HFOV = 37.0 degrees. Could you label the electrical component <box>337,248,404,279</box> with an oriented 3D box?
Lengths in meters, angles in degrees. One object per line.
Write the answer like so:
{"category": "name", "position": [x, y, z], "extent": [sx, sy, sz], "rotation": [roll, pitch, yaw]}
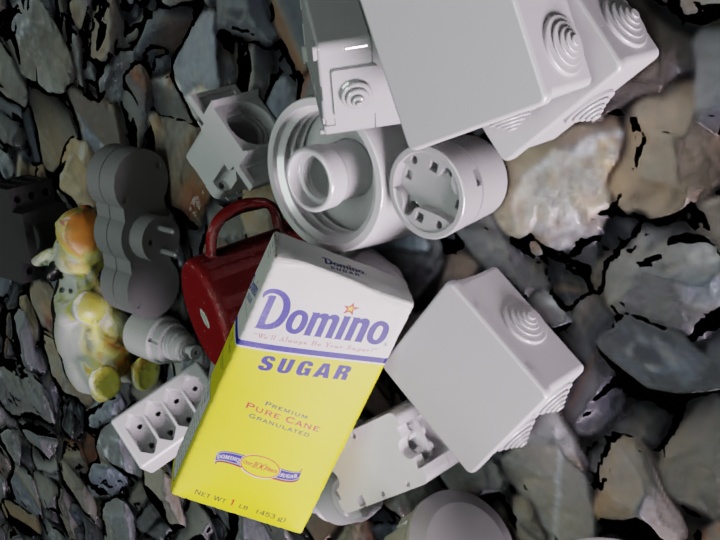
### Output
{"category": "electrical component", "position": [0.000, 0.000, 0.709], "extent": [0.061, 0.035, 0.035], "rotation": [41, 130, 28]}

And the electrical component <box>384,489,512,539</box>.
{"category": "electrical component", "position": [0.057, 0.187, 0.697], "extent": [0.080, 0.080, 0.051], "rotation": [57, 140, 11]}

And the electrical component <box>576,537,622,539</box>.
{"category": "electrical component", "position": [0.142, 0.213, 0.608], "extent": [0.108, 0.108, 0.060], "rotation": [34, 133, 30]}

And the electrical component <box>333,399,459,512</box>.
{"category": "electrical component", "position": [0.024, 0.119, 0.717], "extent": [0.089, 0.056, 0.050], "rotation": [-33, 82, 45]}

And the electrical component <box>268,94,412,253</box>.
{"category": "electrical component", "position": [-0.012, -0.063, 0.677], "extent": [0.108, 0.060, 0.108], "rotation": [18, 117, 38]}

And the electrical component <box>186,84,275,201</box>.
{"category": "electrical component", "position": [-0.087, -0.086, 0.754], "extent": [0.081, 0.042, 0.063], "rotation": [55, 138, 13]}

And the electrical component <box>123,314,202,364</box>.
{"category": "electrical component", "position": [-0.159, 0.058, 0.879], "extent": [0.078, 0.040, 0.040], "rotation": [15, 116, 39]}

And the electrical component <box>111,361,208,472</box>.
{"category": "electrical component", "position": [-0.148, 0.123, 0.876], "extent": [0.047, 0.083, 0.075], "rotation": [54, 172, 14]}

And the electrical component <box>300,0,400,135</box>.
{"category": "electrical component", "position": [0.001, -0.124, 0.611], "extent": [0.061, 0.061, 0.096], "rotation": [86, 173, -46]}

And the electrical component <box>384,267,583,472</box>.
{"category": "electrical component", "position": [0.074, 0.058, 0.650], "extent": [0.099, 0.048, 0.099], "rotation": [50, 133, 17]}

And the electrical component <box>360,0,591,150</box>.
{"category": "electrical component", "position": [0.057, -0.115, 0.527], "extent": [0.100, 0.048, 0.099], "rotation": [-15, 95, 45]}

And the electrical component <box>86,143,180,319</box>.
{"category": "electrical component", "position": [-0.167, -0.027, 0.845], "extent": [0.074, 0.052, 0.138], "rotation": [15, 116, 39]}

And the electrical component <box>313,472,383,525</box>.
{"category": "electrical component", "position": [-0.015, 0.164, 0.781], "extent": [0.062, 0.043, 0.043], "rotation": [-27, 87, 47]}

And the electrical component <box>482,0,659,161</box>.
{"category": "electrical component", "position": [0.094, -0.119, 0.562], "extent": [0.100, 0.048, 0.099], "rotation": [-39, 78, 45]}

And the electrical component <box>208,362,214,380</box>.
{"category": "electrical component", "position": [-0.089, 0.087, 0.814], "extent": [0.055, 0.055, 0.047], "rotation": [26, 119, 35]}

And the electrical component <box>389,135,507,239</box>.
{"category": "electrical component", "position": [0.053, -0.050, 0.629], "extent": [0.055, 0.047, 0.055], "rotation": [18, 117, 39]}
